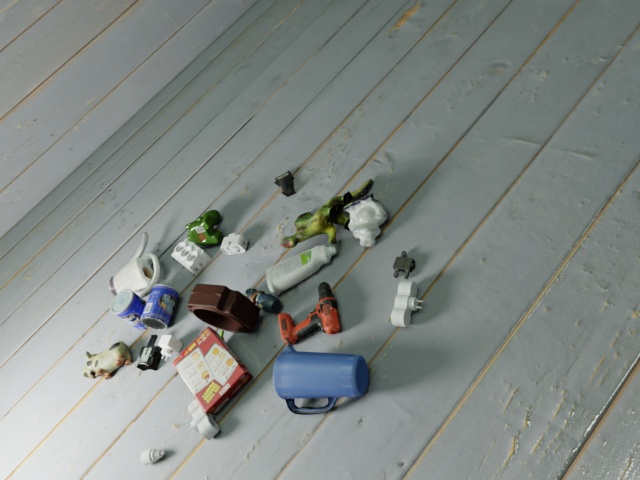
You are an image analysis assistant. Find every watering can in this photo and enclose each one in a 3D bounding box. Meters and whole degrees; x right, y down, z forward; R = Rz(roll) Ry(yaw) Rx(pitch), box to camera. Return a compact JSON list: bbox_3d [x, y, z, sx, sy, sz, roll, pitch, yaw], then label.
[{"bbox_3d":[-0.761,0.126,2.122,0.224,0.102,0.355,-35,44,2],"label":"watering can"}]

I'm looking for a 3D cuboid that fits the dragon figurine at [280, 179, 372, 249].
[{"bbox_3d":[0.006,-0.092,1.828,0.242,0.120,0.418,-1,34,41],"label":"dragon figurine"}]

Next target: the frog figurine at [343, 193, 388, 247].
[{"bbox_3d":[0.162,-0.058,1.717,0.137,0.122,0.161,-21,81,5],"label":"frog figurine"}]
